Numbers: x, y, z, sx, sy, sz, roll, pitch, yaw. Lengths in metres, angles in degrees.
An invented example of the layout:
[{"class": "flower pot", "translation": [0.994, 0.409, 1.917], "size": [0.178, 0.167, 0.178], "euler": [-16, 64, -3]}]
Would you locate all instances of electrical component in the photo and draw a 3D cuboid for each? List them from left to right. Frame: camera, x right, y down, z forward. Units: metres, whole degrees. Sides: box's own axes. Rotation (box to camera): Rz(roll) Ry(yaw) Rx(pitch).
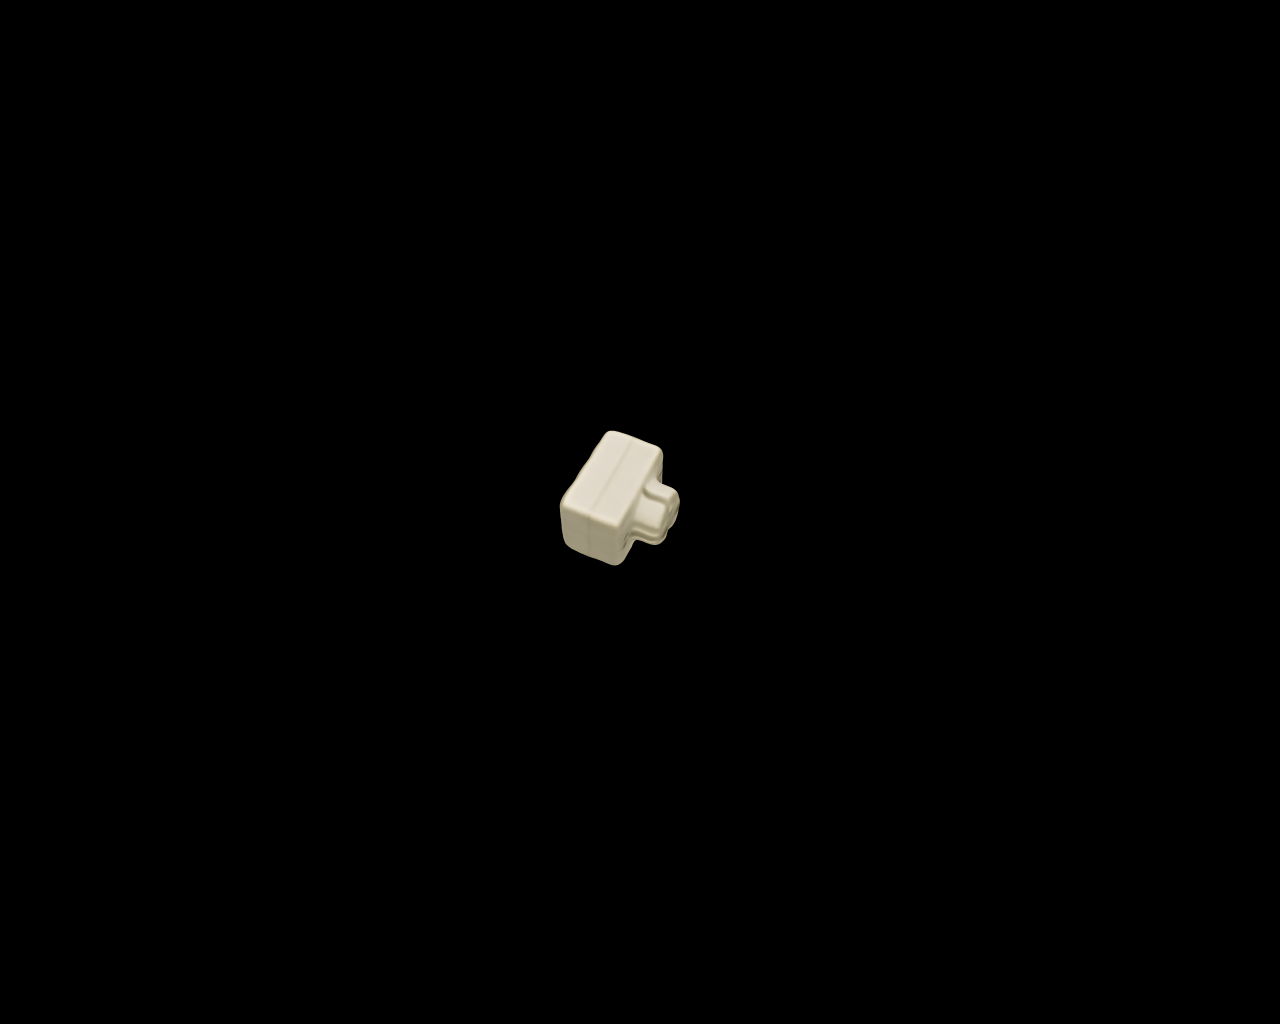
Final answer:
[{"class": "electrical component", "translation": [0.001, -0.003, 0.650], "size": [0.077, 0.066, 0.047], "euler": [21, -32, 14]}]
